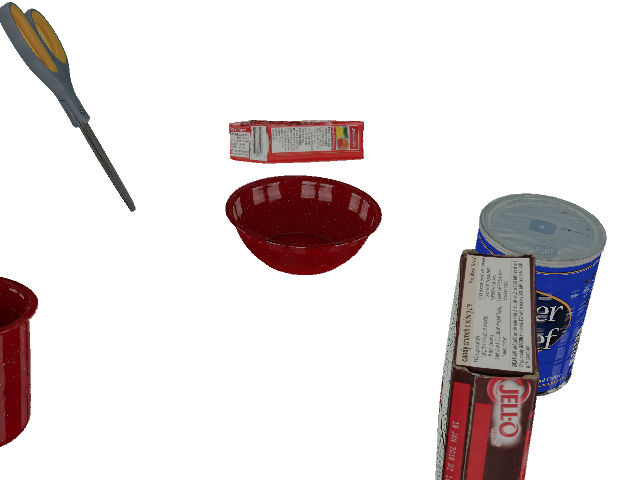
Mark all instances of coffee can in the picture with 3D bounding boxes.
[{"bbox_3d":[0.175,0.046,0.902,0.103,0.140,0.103,3,33,-2],"label":"coffee can"}]

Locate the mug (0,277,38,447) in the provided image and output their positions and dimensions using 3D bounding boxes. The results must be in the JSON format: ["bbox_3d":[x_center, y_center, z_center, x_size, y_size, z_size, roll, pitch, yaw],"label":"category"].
[{"bbox_3d":[-0.219,0.078,0.623,0.093,0.081,0.117,13,23,20],"label":"mug"}]

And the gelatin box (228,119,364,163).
[{"bbox_3d":[-0.019,-0.072,0.769,0.073,0.030,0.089,-3,7,-21],"label":"gelatin box"}]

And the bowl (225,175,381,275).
[{"bbox_3d":[-0.019,-0.010,1.110,0.162,0.055,0.162,3,29,-2],"label":"bowl"}]

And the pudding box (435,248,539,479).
[{"bbox_3d":[0.074,0.067,0.471,0.039,0.090,0.113,6,26,5],"label":"pudding box"}]

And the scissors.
[{"bbox_3d":[-0.216,-0.124,0.939,0.016,0.201,0.096,-27,26,10],"label":"scissors"}]
